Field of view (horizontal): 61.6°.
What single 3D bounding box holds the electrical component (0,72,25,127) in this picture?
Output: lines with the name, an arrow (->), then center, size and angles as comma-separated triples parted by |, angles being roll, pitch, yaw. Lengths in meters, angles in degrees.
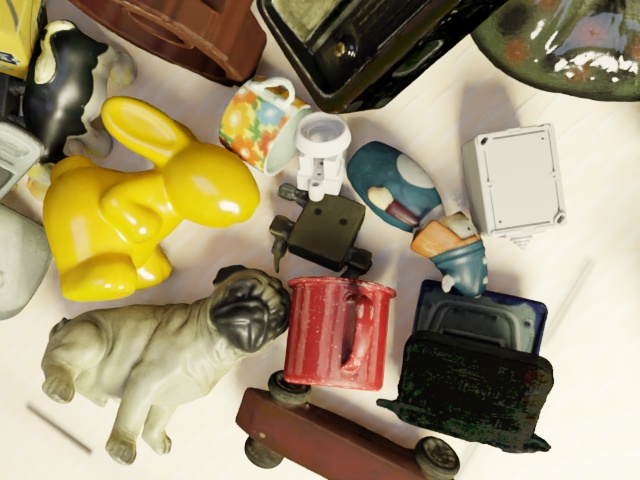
electrical component -> -0.335, -0.143, 0.555 | 0.094, 0.021, 0.063 | 10, 91, 8

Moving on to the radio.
radio -> 0.061, -0.202, 0.398 | 0.229, 0.073, 0.131 | -34, 81, 44

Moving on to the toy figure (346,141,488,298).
toy figure -> 0.085, -0.018, 0.446 | 0.064, 0.057, 0.154 | -33, 68, -25

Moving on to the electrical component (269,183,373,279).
electrical component -> 0.001, -0.002, 0.483 | 0.102, 0.045, 0.078 | 16, 65, 8

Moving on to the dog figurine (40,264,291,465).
dog figurine -> -0.138, 0.077, 0.490 | 0.172, 0.121, 0.190 | 39, 83, 5

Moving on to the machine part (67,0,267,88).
machine part -> -0.128, -0.190, 0.445 | 0.179, 0.179, 0.056 | 24, 91, 10

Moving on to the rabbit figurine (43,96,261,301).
rabbit figurine -> -0.139, -0.038, 0.472 | 0.173, 0.122, 0.162 | -16, 81, 10

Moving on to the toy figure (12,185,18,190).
toy figure -> -0.391, -0.062, 0.532 | 0.180, 0.082, 0.089 | -20, 105, 18

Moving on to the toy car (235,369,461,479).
toy car -> 0.023, 0.183, 0.471 | 0.202, 0.053, 0.089 | 23, 112, 11

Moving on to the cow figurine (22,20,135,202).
cow figurine -> -0.242, -0.112, 0.500 | 0.068, 0.098, 0.167 | 21, 93, 4

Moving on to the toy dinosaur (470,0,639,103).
toy dinosaur -> 0.203, -0.177, 0.413 | 0.405, 0.131, 0.192 | 22, 93, 16

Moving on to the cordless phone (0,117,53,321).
cordless phone -> -0.289, -0.021, 0.482 | 0.184, 0.146, 0.089 | -38, 47, 13

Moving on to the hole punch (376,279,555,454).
hole punch -> 0.125, 0.101, 0.444 | 0.142, 0.092, 0.115 | 10, 126, 11

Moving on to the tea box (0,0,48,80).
tea box -> -0.289, -0.194, 0.450 | 0.098, 0.170, 0.068 | 15, 87, -23
